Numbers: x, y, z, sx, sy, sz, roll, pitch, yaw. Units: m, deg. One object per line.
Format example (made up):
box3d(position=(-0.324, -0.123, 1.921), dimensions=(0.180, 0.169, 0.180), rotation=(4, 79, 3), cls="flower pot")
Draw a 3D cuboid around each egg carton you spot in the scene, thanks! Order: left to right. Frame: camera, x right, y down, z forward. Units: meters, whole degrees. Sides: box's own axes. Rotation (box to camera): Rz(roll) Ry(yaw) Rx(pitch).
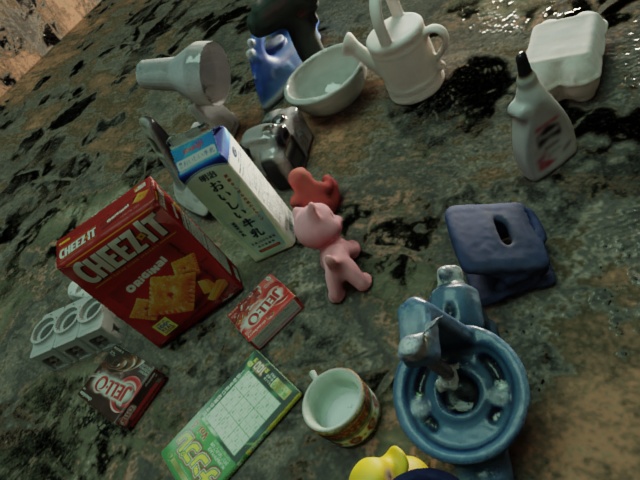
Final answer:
box3d(position=(0.346, -0.258, 0.811), dimensions=(0.107, 0.070, 0.150), rotation=(-2, 51, 34), cls="egg carton")

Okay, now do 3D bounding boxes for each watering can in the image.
box3d(position=(0.119, -0.324, 0.937), dimensions=(0.172, 0.195, 0.101), rotation=(-20, 43, 19), cls="watering can")

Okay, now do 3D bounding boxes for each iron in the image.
box3d(position=(-0.099, -0.412, 1.216), dimensions=(0.118, 0.142, 0.258), rotation=(-2, 51, 34), cls="iron")

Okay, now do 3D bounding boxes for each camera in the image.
box3d(position=(-0.100, -0.163, 1.011), dimensions=(0.136, 0.101, 0.143), rotation=(-9, 48, 29), cls="camera")

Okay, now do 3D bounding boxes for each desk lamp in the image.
box3d(position=(-0.251, -0.283, 1.145), dimensions=(0.202, 0.214, 0.118), rotation=(-7, 48, 30), cls="desk lamp")

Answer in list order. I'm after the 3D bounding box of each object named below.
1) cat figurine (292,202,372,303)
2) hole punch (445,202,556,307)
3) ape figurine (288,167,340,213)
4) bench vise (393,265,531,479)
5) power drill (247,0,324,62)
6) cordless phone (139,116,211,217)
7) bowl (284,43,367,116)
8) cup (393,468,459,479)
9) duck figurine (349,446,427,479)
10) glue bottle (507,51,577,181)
box3d(position=(0.007, 0.003, 0.765), dimensions=(0.067, 0.118, 0.127), rotation=(-29, 41, 9), cls="cat figurine")
box3d(position=(0.202, 0.003, 0.648), dimensions=(0.101, 0.091, 0.108), rotation=(-22, 42, 16), cls="hole punch")
box3d(position=(-0.016, -0.075, 0.875), dimensions=(0.077, 0.092, 0.076), rotation=(-21, 43, 18), cls="ape figurine")
box3d(position=(0.107, 0.100, 0.522), dimensions=(0.121, 0.220, 0.207), rotation=(-28, 41, 10), cls="bench vise")
box3d(position=(-0.017, -0.419, 1.113), dimensions=(0.229, 0.209, 0.075), rotation=(-11, 46, 27), cls="power drill")
box3d(position=(-0.248, -0.136, 1.025), dimensions=(0.147, 0.186, 0.094), rotation=(22, 67, 45), cls="cordless phone")
box3d(position=(0.021, -0.284, 1.061), dimensions=(0.167, 0.075, 0.167), rotation=(-19, 43, 19), cls="bowl")
box3d(position=(0.105, 0.259, 0.470), dimensions=(0.091, 0.095, 0.117), rotation=(-31, 41, 7), cls="cup")
box3d(position=(0.053, 0.238, 0.533), dimensions=(0.105, 0.086, 0.077), rotation=(-46, 41, -10), cls="duck figurine")
box3d(position=(0.260, -0.153, 0.692), dimensions=(0.078, 0.174, 0.037), rotation=(-39, 40, -3), cls="glue bottle")
